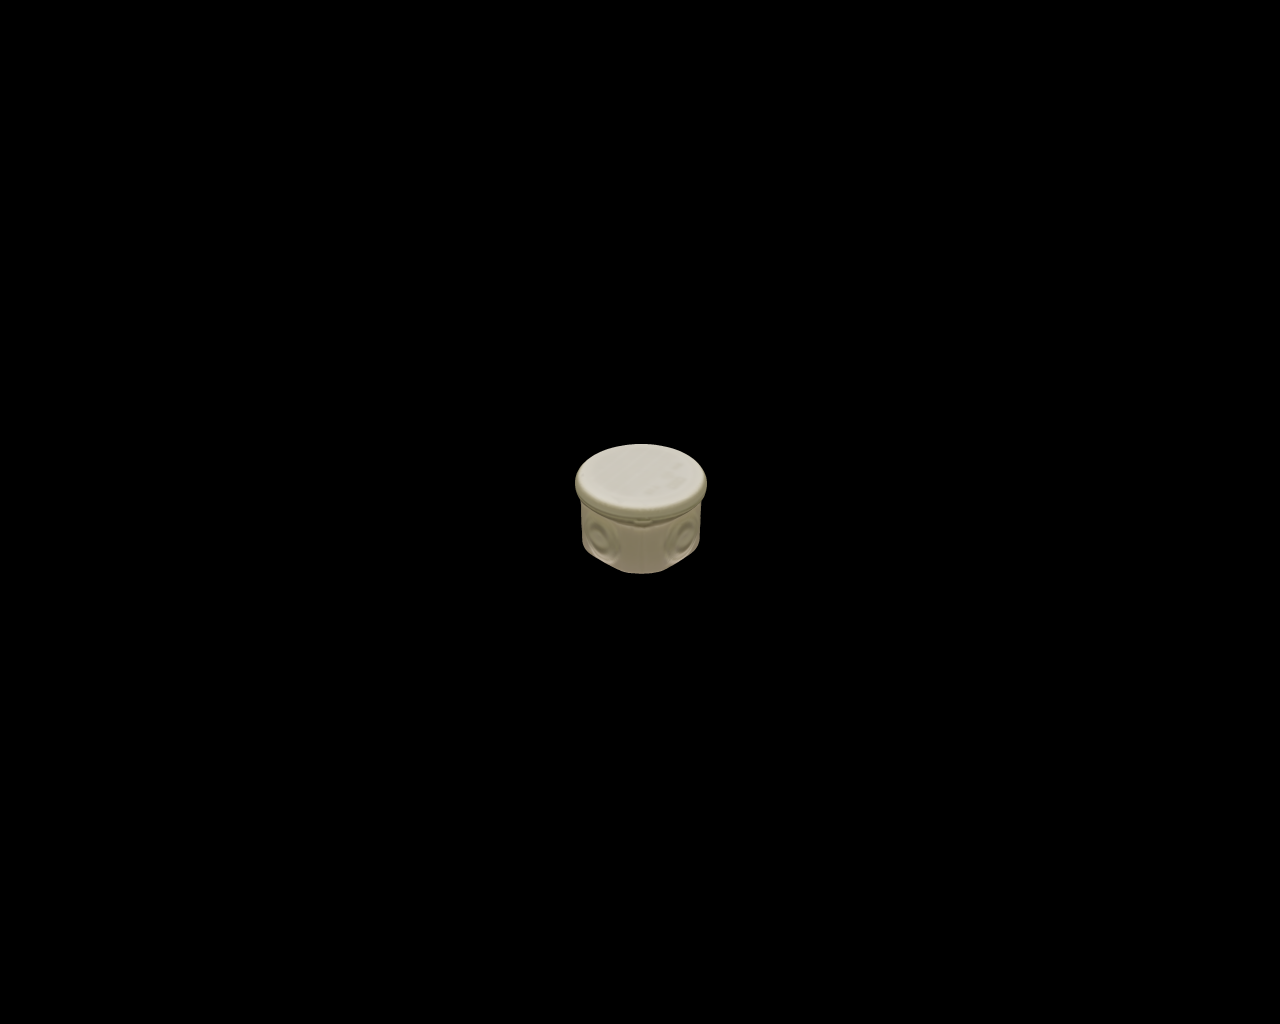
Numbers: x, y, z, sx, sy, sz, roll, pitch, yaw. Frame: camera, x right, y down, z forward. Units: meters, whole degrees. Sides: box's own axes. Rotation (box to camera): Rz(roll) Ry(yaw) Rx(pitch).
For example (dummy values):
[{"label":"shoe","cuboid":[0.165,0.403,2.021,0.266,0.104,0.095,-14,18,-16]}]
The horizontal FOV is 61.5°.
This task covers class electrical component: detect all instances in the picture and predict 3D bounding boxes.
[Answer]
[{"label":"electrical component","cuboid":[0.001,-0.003,0.650,0.080,0.050,0.080,0,33,0]}]
